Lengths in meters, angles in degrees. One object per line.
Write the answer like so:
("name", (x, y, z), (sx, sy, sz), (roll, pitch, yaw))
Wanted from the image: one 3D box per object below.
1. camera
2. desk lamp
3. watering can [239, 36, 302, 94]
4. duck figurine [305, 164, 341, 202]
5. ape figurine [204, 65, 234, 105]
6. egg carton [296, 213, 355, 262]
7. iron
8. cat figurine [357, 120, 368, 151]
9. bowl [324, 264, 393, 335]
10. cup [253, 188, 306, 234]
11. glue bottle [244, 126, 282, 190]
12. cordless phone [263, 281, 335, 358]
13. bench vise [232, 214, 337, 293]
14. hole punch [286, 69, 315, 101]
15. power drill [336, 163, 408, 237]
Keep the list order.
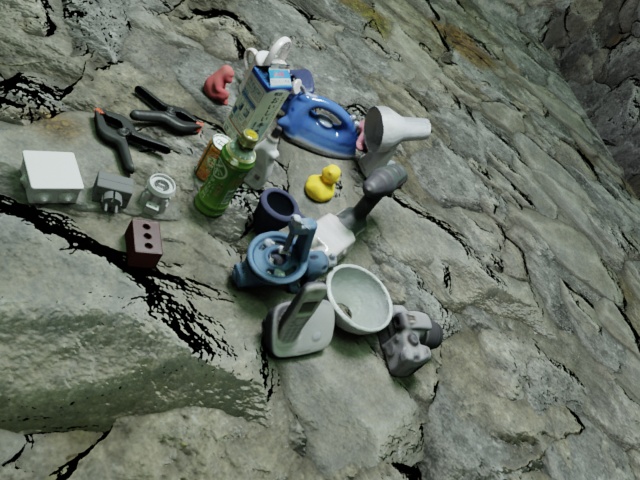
("camera", (0.211, 0.214, 1.247), (0.137, 0.100, 0.143), (11, 49, -30))
("desk lamp", (0.191, -0.262, 1.571), (0.204, 0.213, 0.117), (6, 51, -34))
("watering can", (-0.124, -0.448, 1.510), (0.173, 0.193, 0.101), (29, 42, -13))
("duck figurine", (0.015, -0.150, 1.434), (0.077, 0.086, 0.105), (43, 40, 4))
("ape figurine", (-0.248, -0.402, 1.453), (0.076, 0.092, 0.078), (27, 42, -15))
("egg carton", (0.012, 0.005, 1.306), (0.107, 0.069, 0.151), (45, 41, 6))
("iron", (0.018, -0.317, 1.543), (0.259, 0.141, 0.118), (20, 44, -23))
("cat figurine", (0.153, -0.320, 1.667), (0.067, 0.117, 0.127), (6, 51, -34))
("bowl", (0.069, 0.138, 1.226), (0.168, 0.074, 0.167), (21, 44, -21))
("cup", (-0.093, -0.046, 1.251), (0.118, 0.094, 0.092), (29, 42, -13))
("glue bottle", (-0.128, -0.193, 1.296), (0.078, 0.173, 0.037), (41, 40, 1))
("cordless phone", (-0.014, 0.139, 1.076), (0.148, 0.184, 0.094), (-4, 57, -39))
("bench vise", (-0.049, 0.016, 1.134), (0.208, 0.219, 0.121), (-17, 66, -45))
("hole punch", (-0.077, -0.433, 1.612), (0.101, 0.091, 0.108), (11, 48, -30))
("power drill", (0.120, -0.099, 1.374), (0.075, 0.208, 0.230), (45, 41, 6))
